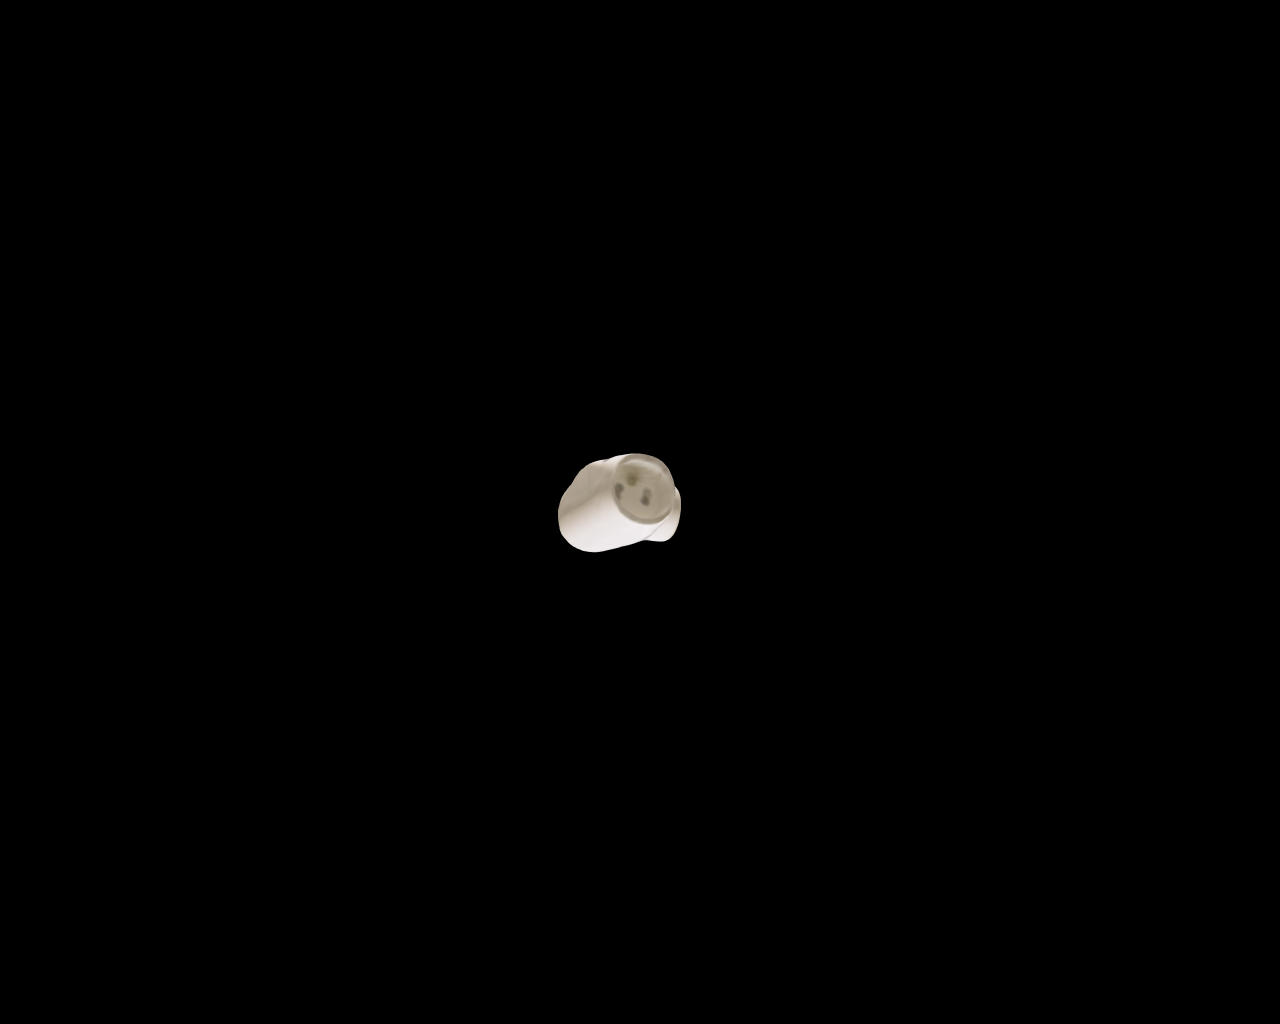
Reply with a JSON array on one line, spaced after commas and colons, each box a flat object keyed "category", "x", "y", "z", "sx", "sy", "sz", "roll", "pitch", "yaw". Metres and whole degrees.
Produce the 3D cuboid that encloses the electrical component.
[{"category": "electrical component", "x": 0.001, "y": -0.003, "z": 0.650, "sx": 0.079, "sy": 0.044, "sz": 0.077, "roll": 8, "pitch": -18, "yaw": -27}]
